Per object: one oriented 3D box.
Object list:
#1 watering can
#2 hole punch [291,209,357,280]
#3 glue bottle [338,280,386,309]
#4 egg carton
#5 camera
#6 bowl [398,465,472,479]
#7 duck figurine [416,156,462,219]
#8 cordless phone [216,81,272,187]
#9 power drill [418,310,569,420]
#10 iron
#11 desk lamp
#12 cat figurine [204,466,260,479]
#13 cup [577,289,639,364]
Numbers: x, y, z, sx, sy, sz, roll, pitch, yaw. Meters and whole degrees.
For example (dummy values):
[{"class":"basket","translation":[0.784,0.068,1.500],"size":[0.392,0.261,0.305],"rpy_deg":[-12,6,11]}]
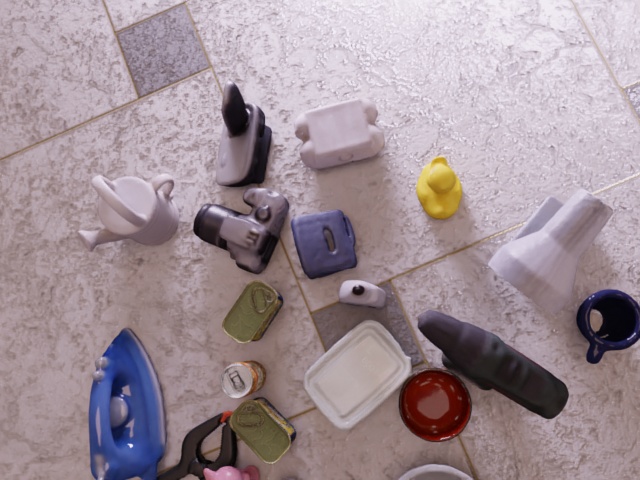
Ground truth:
[{"class":"watering can","translation":[-0.318,-0.047,0.947],"size":[0.100,0.194,0.173],"rpy_deg":[26,84,10]},{"class":"hole punch","translation":[0.009,0.003,0.958],"size":[0.101,0.091,0.108],"rpy_deg":[-16,79,3]},{"class":"glue bottle","translation":[0.064,0.084,0.897],"size":[0.078,0.173,0.037],"rpy_deg":[8,81,8]},{"class":"egg carton","translation":[0.033,-0.184,0.998],"size":[0.150,0.069,0.107],"rpy_deg":[-15,79,3]},{"class":"camera","translation":[-0.139,-0.030,0.974],"size":[0.136,0.101,0.143],"rpy_deg":[21,83,9]},{"class":"bowl","translation":[0.178,0.425,0.879],"size":[0.167,0.075,0.167],"rpy_deg":[-1,80,6]},{"class":"duck figurine","translation":[0.202,-0.090,0.957],"size":[0.077,0.086,0.104],"rpy_deg":[-5,80,5]},{"class":"cordless phone","translation":[-0.145,-0.173,0.955],"size":[0.094,0.185,0.148],"rpy_deg":[3,81,7]},{"class":"power drill","translation":[0.240,0.177,0.846],"size":[0.229,0.208,0.076],"rpy_deg":[30,85,10]},{"class":"iron","translation":[-0.333,0.270,0.923],"size":[0.118,0.141,0.258],"rpy_deg":[-9,80,4]},{"class":"desk lamp","translation":[0.344,0.011,0.860],"size":[0.118,0.213,0.203],"rpy_deg":[38,86,11]},{"class":"cat figurine","translation":[-0.130,0.405,0.892],"size":[0.067,0.118,0.128],"rpy_deg":[-24,79,2]},{"class":"cup","translation":[0.434,0.138,0.890],"size":[0.091,0.095,0.118],"rpy_deg":[25,84,10]}]
